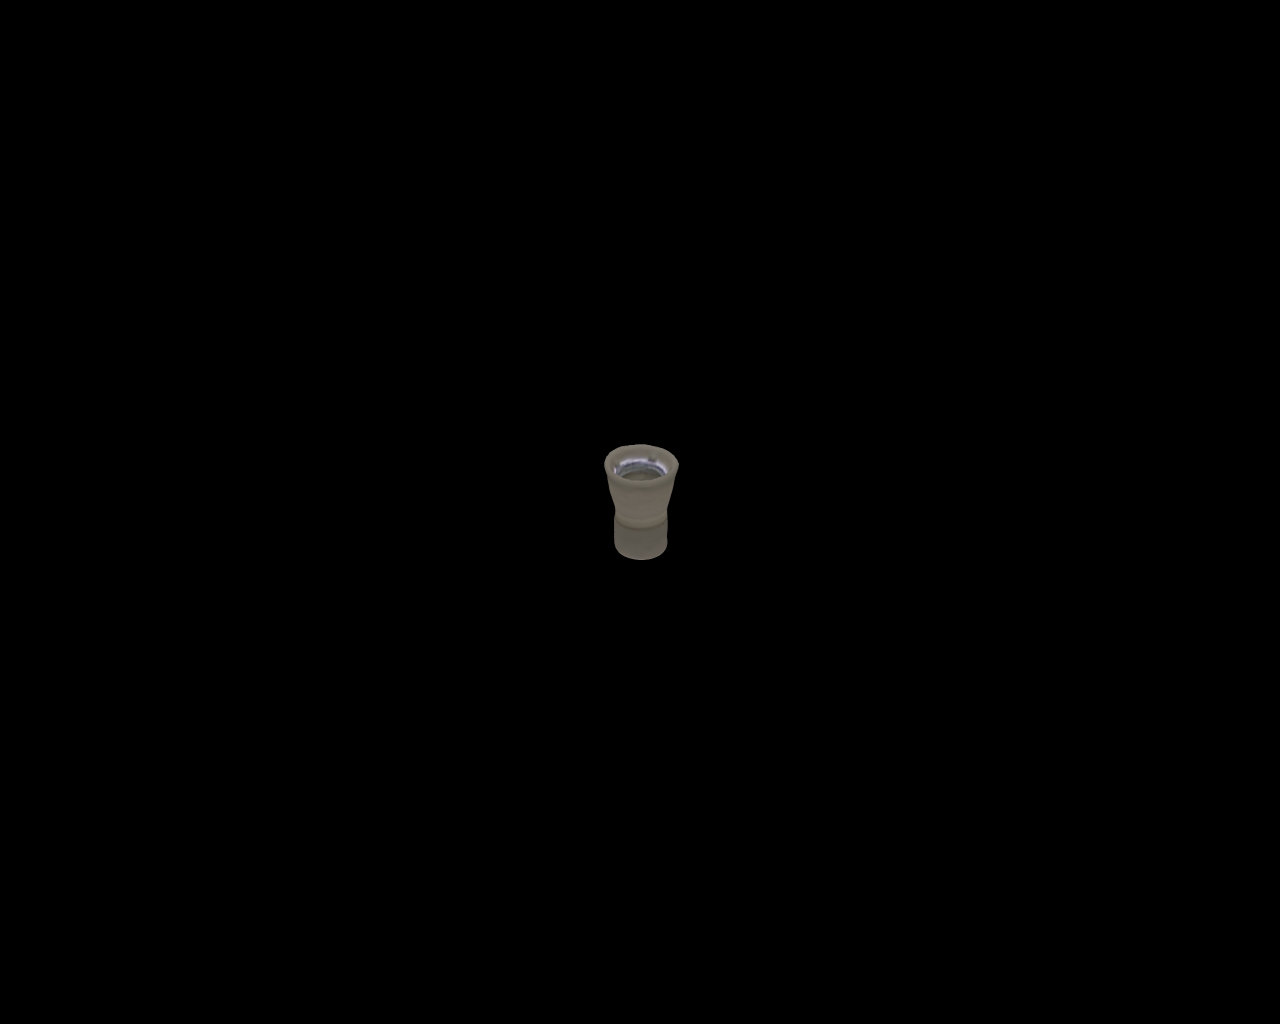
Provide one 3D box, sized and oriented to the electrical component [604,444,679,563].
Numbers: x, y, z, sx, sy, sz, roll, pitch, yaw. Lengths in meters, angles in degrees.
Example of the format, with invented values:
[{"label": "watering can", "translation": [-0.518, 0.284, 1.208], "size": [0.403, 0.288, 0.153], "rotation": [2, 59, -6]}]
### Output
[{"label": "electrical component", "translation": [0.001, -0.003, 0.650], "size": [0.044, 0.065, 0.044], "rotation": [0, 32, 0]}]
